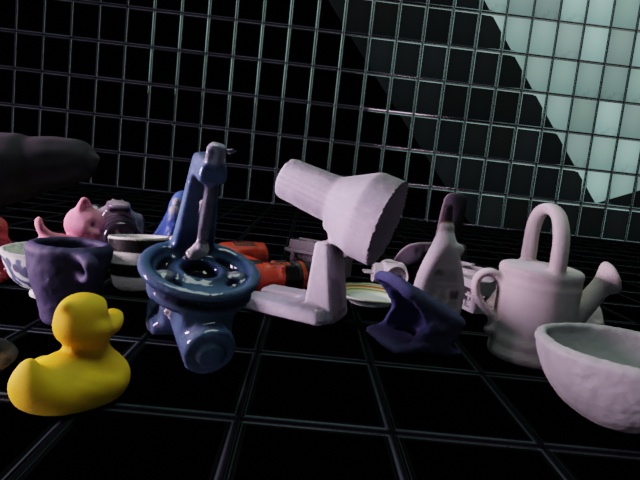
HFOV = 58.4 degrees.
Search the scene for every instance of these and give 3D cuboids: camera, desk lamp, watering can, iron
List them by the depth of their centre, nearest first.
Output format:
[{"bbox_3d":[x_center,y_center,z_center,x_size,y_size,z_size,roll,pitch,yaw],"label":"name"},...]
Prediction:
[{"bbox_3d":[0.278,0.052,0.708,0.173,0.194,0.100,3,8,-24],"label":"watering can"},{"bbox_3d":[0.007,0.003,0.779,0.202,0.213,0.118,9,8,21],"label":"desk lamp"},{"bbox_3d":[-0.259,-0.026,1.055,0.119,0.141,0.258,5,7,-7],"label":"iron"},{"bbox_3d":[-0.398,-0.024,1.080,0.143,0.101,0.136,3,8,-25],"label":"camera"}]

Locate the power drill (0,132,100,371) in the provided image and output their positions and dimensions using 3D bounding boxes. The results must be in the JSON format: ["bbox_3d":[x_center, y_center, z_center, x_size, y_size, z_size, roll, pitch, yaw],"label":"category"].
[{"bbox_3d":[-0.311,0.007,0.493,0.229,0.208,0.075,6,7,-5],"label":"power drill"}]

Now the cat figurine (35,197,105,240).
[{"bbox_3d":[-0.401,-0.012,0.923,0.067,0.118,0.128,12,9,36],"label":"cat figurine"}]

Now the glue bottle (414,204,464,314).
[{"bbox_3d":[0.187,0.031,0.872,0.078,0.173,0.037,5,8,-13],"label":"glue bottle"}]

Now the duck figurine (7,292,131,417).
[{"bbox_3d":[-0.197,0.086,0.462,0.077,0.086,0.105,9,8,23],"label":"duck figurine"}]

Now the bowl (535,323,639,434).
[{"bbox_3d":[0.285,0.135,0.540,0.167,0.075,0.167,6,7,-1],"label":"bowl"}]

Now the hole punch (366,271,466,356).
[{"bbox_3d":[0.119,0.087,0.704,0.101,0.091,0.108,4,8,-18],"label":"hole punch"}]

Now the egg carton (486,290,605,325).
[{"bbox_3d":[0.318,0.106,0.813,0.149,0.069,0.108,12,9,39],"label":"egg carton"}]

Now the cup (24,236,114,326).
[{"bbox_3d":[-0.274,0.050,0.635,0.092,0.095,0.117,-1,10,-43],"label":"cup"}]

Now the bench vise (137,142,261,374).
[{"bbox_3d":[-0.143,0.006,0.599,0.122,0.220,0.206,-1,10,-44],"label":"bench vise"}]

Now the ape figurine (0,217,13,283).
[{"bbox_3d":[-0.451,0.013,0.787,0.078,0.092,0.076,4,8,-19],"label":"ape figurine"}]

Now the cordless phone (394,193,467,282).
[{"bbox_3d":[0.228,-0.007,1.152,0.148,0.185,0.093,2,8,-29],"label":"cordless phone"}]
